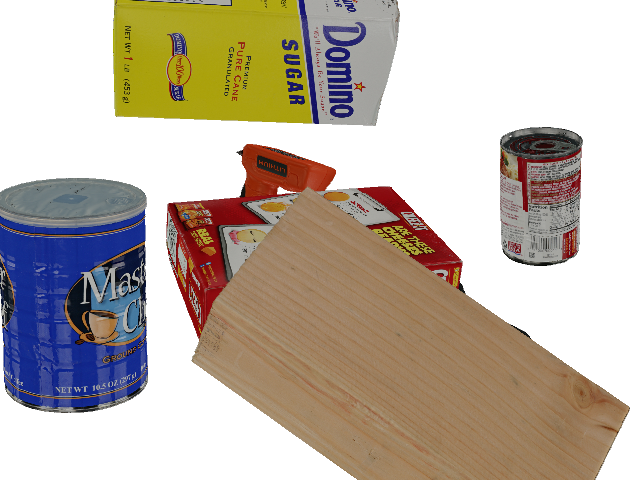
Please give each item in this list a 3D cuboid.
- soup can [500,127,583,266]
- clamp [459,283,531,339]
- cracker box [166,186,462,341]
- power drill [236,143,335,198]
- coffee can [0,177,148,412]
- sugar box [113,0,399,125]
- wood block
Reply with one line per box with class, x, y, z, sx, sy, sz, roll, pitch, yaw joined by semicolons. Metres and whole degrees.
soup can;0.188;-0.037;0.910;0.068;0.102;0.068;-4;25;2
clamp;0.129;0.070;1.063;0.120;0.039;0.171;-3;44;-24
cracker box;-0.012;0.022;0.907;0.213;0.072;0.164;-5;27;-17
power drill;-0.047;0.002;1.136;0.185;0.188;0.057;23;10;34
coffee can;-0.174;0.036;0.754;0.103;0.140;0.103;2;18;-1
sugar box;-0.043;-0.121;0.686;0.176;0.048;0.093;2;-40;-8
wood block;0.044;0.077;0.577;0.206;0.090;0.090;34;-31;5
